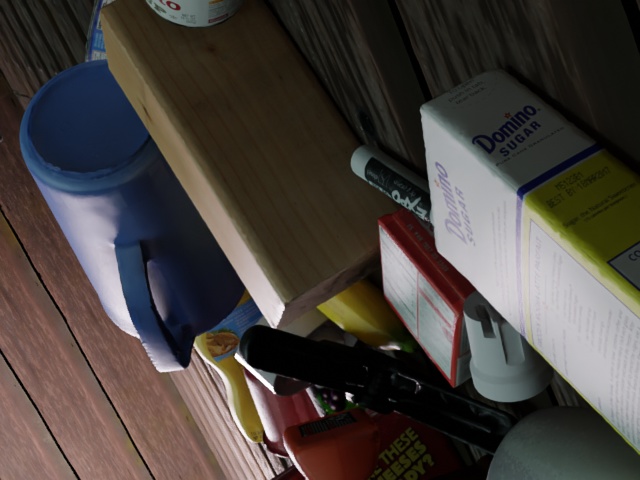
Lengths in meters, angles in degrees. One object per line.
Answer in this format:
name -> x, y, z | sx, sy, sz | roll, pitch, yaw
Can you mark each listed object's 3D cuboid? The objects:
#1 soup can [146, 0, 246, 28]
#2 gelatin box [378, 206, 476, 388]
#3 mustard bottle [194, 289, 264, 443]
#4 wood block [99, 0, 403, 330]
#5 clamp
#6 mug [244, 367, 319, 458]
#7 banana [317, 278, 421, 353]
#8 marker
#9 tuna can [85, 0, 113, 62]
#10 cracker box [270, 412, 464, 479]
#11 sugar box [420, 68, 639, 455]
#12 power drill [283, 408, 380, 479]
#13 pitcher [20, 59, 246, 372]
soup can -> -0.066, -0.165, 0.570 | 0.068, 0.068, 0.102 | 58, 166, 8
gelatin box -> 0.065, 0.029, 0.587 | 0.073, 0.030, 0.089 | 53, 164, 30
mustard bottle -> -0.071, 0.092, 1.025 | 0.191, 0.096, 0.058 | 63, 167, -13
wood block -> -0.042, -0.059, 0.653 | 0.206, 0.090, 0.091 | 57, 166, 9
clamp -> 0.045, 0.093, 0.677 | 0.164, 0.036, 0.210 | 20, 177, 11
mug -> -0.017, 0.128, 0.963 | 0.117, 0.093, 0.081 | -71, -33, -61
banana -> -0.004, 0.012, 0.729 | 0.198, 0.037, 0.070 | 42, 156, 15
marker -> 0.053, -0.021, 0.548 | 0.121, 0.020, 0.020 | 40, 156, 52
tuna can -> -0.159, -0.167, 0.848 | 0.086, 0.033, 0.086 | -168, 91, -86
cracker box -> 0.054, 0.246, 0.778 | 0.214, 0.164, 0.072 | 59, 163, 2
sugar box -> 0.107, 0.018, 0.399 | 0.176, 0.048, 0.093 | 52, 164, 39
power drill -> 0.029, 0.202, 0.637 | 0.184, 0.057, 0.187 | 170, 86, -83
pitcher -> -0.136, -0.016, 0.809 | 0.149, 0.145, 0.243 | 34, 162, 22
